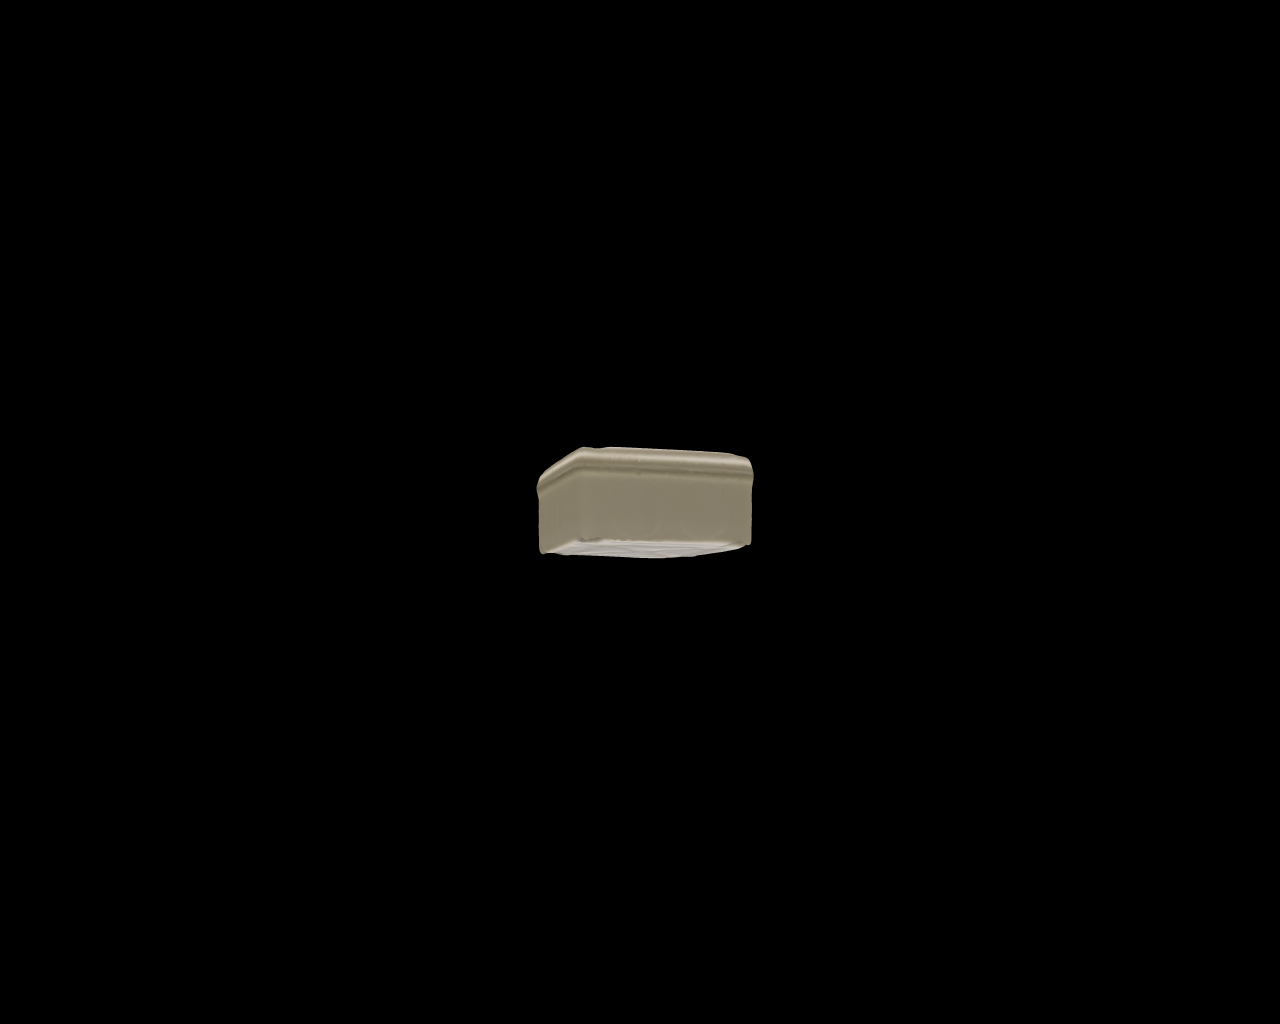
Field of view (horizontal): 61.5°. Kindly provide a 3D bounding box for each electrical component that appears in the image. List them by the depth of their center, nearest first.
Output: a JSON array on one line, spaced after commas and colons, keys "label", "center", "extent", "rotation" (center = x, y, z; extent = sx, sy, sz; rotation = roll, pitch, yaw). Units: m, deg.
[{"label": "electrical component", "center": [0.001, -0.003, 0.650], "extent": [0.109, 0.056, 0.108], "rotation": [2, -7, -19]}]
